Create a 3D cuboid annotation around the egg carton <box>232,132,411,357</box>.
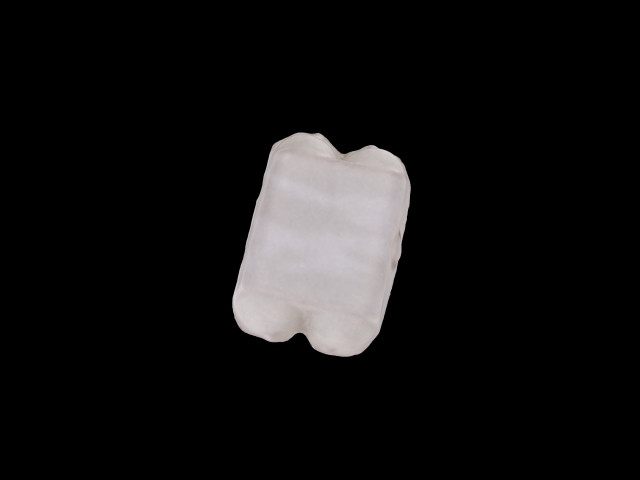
[{"bbox_3d":[0.004,0.001,0.400,0.107,0.069,0.150,11,79,3],"label":"egg carton"}]
